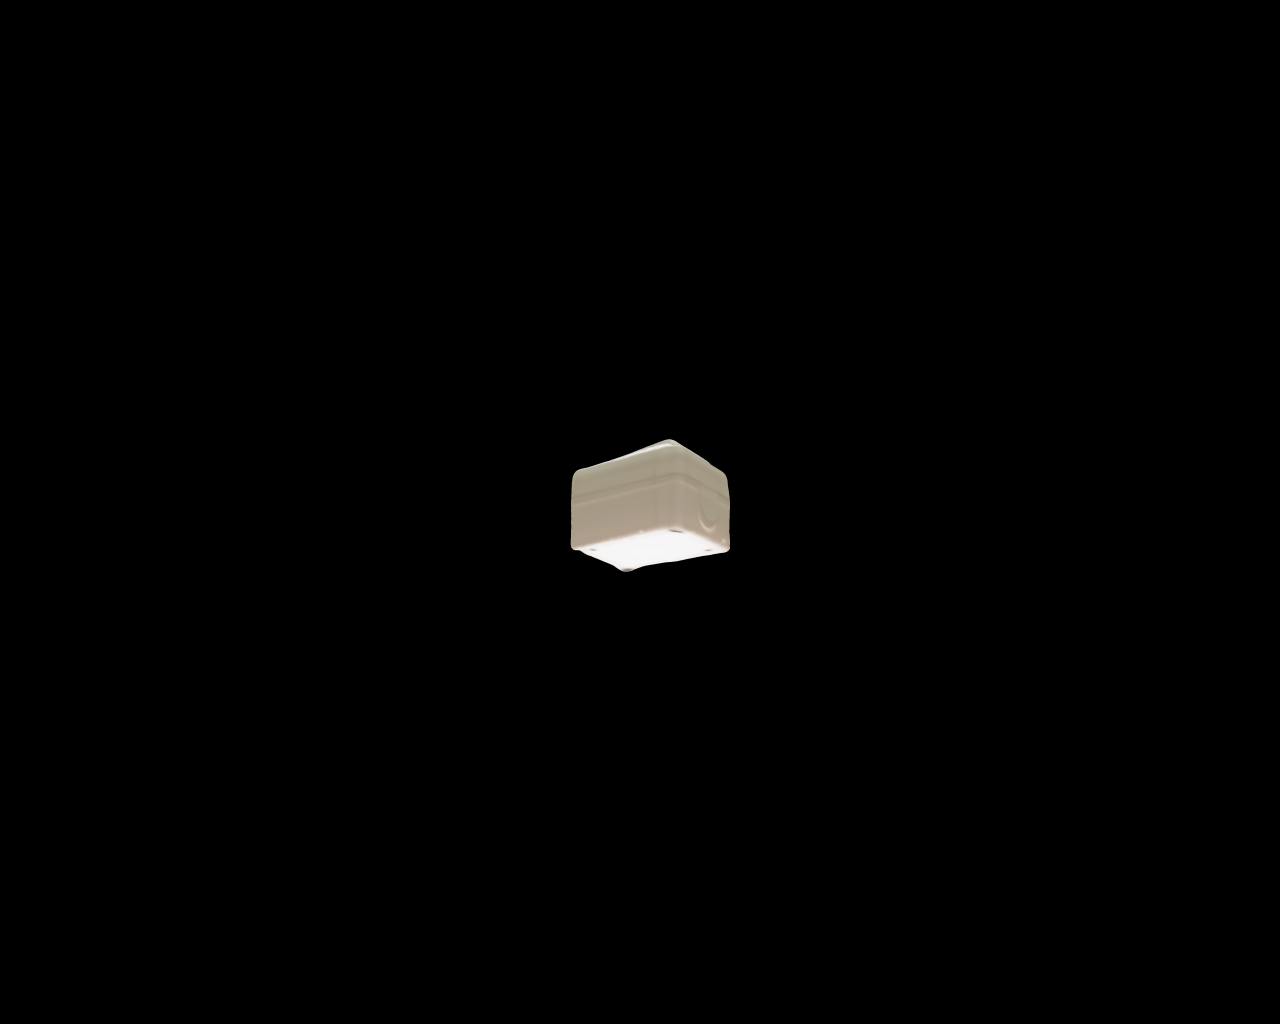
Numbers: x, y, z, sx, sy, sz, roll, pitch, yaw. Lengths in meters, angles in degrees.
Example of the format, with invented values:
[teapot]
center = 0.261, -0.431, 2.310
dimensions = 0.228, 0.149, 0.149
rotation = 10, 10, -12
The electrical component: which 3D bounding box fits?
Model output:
[electrical component]
center = 0.001, -0.003, 0.650
dimensions = 0.096, 0.061, 0.061
rotation = -12, -23, 31
